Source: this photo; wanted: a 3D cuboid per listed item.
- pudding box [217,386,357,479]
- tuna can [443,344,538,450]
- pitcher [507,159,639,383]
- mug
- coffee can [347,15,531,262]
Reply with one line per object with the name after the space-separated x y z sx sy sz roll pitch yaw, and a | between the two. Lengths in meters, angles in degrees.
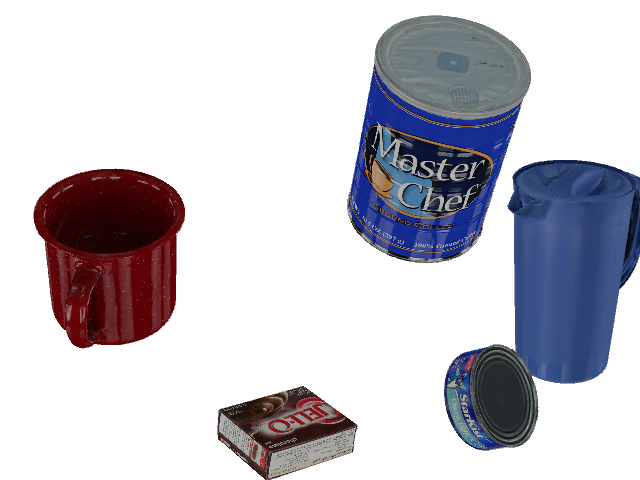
-0.034 0.192 1.072 0.113 0.039 0.090 -12 27 -37 | pudding box
0.143 0.132 0.895 0.085 0.086 0.034 0 -15 -43 | tuna can
0.293 0.035 1.228 0.149 0.243 0.144 5 25 16 | pitcher
-0.135 0.020 0.678 0.093 0.081 0.117 8 38 3 | mug
0.078 -0.069 0.741 0.102 0.103 0.140 0 -43 -9 | coffee can
